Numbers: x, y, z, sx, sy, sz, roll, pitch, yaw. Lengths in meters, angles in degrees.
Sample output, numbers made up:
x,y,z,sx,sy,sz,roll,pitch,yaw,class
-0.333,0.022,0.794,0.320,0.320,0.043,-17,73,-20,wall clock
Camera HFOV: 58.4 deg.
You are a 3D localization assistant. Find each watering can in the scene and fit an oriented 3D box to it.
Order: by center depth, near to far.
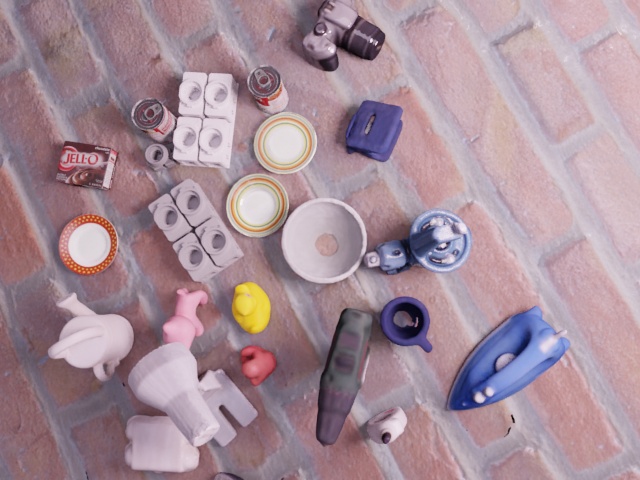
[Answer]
x,y,z,sx,sy,sz,roll,pitch,yaw,class
-0.448,0.187,1.093,0.172,0.194,0.101,41,88,9,watering can

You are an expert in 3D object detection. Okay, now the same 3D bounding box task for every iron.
x,y,z,sx,sy,sz,roll,pitch,yaw,class
0.338,0.236,1.040,0.258,0.141,0.118,-41,81,0,iron

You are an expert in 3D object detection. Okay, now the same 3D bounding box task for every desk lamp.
x,y,z,sx,sy,sz,roll,pitch,yaw,class
-0.229,0.289,1.050,0.118,0.213,0.203,-44,81,-1,desk lamp

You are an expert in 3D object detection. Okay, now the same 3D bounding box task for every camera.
x,y,z,sx,sy,sz,roll,pitch,yaw,class
0.053,-0.414,1.165,0.136,0.101,0.143,31,87,8,camera

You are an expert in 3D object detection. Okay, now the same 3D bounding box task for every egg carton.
x,y,z,sx,sy,sz,roll,pitch,yaw,class
-0.307,0.398,1.117,0.150,0.069,0.107,0,83,5,egg carton

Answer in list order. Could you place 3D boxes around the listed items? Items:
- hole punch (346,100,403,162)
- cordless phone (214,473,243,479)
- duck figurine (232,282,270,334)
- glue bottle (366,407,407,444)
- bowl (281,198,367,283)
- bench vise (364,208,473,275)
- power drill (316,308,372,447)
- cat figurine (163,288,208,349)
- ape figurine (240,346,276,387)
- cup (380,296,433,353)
x,y,z,sx,sy,sz,roll,pitch,yaw,class
0.106,-0.220,1.142,0.101,0.091,0.109,22,86,8,hole punch
-0.182,0.516,1.033,0.094,0.185,0.148,9,84,7,cordless phone
-0.141,0.133,1.125,0.077,0.086,0.104,-16,82,3,duck figurine
0.120,0.342,1.031,0.078,0.173,0.037,-30,81,1,glue bottle
0.010,0.004,1.132,0.167,0.075,0.167,-1,83,5,bowl
0.190,0.019,1.040,0.207,0.220,0.121,-33,81,1,bench vise
0.045,0.238,1.033,0.075,0.208,0.230,12,84,7,power drill
-0.271,0.157,1.119,0.067,0.118,0.128,2,83,6,cat figurine
-0.127,0.245,1.107,0.076,0.092,0.078,-1,83,6,ape figurine
0.169,0.163,1.088,0.092,0.095,0.117,-41,81,0,cup
